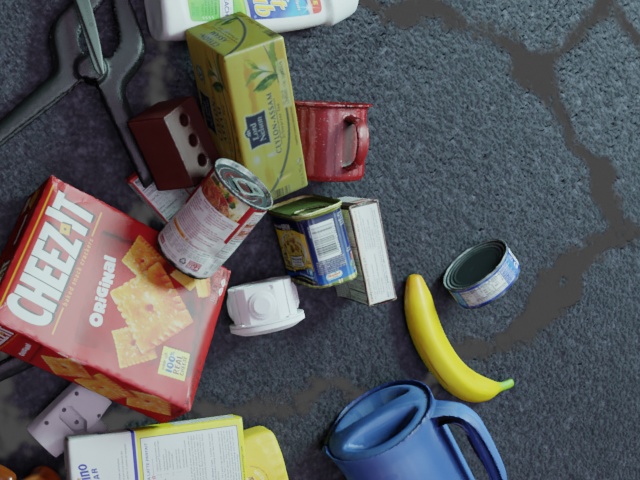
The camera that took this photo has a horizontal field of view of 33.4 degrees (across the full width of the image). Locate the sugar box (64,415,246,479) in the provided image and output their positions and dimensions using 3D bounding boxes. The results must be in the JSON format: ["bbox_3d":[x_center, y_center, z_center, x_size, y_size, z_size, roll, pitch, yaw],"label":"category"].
[{"bbox_3d":[-0.163,0.231,1.064,0.176,0.048,0.093,-4,87,-19],"label":"sugar box"}]

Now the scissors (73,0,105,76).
[{"bbox_3d":[-0.256,-0.260,1.034,0.096,0.016,0.202,1,81,-15],"label":"scissors"}]

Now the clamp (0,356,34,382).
[{"bbox_3d":[-0.260,0.079,1.068,0.171,0.039,0.120,-1,93,-31],"label":"clamp"}]

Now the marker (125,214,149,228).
[{"bbox_3d":[-0.180,-0.004,1.106,0.121,0.020,0.020,30,83,-22],"label":"marker"}]

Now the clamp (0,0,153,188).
[{"bbox_3d":[-0.219,-0.159,1.061,0.164,0.036,0.210,20,83,-13],"label":"clamp"}]

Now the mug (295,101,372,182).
[{"bbox_3d":[0.015,-0.104,1.131,0.093,0.117,0.081,-4,101,-35],"label":"mug"}]

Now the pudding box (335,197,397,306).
[{"bbox_3d":[0.041,0.011,1.162,0.039,0.090,0.113,-17,100,-21],"label":"pudding box"}]

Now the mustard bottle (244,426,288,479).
[{"bbox_3d":[-0.130,0.271,1.129,0.191,0.058,0.096,-16,99,-21],"label":"mustard bottle"}]

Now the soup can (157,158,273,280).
[{"bbox_3d":[-0.102,-0.019,1.031,0.068,0.068,0.102,32,114,-22],"label":"soup can"}]

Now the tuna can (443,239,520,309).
[{"bbox_3d":[0.187,0.039,1.229,0.086,0.086,0.033,-44,111,-14],"label":"tuna can"}]

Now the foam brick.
[{"bbox_3d":[-0.142,-0.095,1.049,0.052,0.051,0.078,-46,122,-44],"label":"foam brick"}]

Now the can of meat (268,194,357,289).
[{"bbox_3d":[-0.007,0.001,1.136,0.057,0.102,0.084,-20,104,-21],"label":"can of meat"}]

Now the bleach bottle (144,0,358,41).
[{"bbox_3d":[-0.056,-0.267,1.114,0.250,0.068,0.102,-11,101,-24],"label":"bleach bottle"}]

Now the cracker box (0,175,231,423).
[{"bbox_3d":[-0.206,0.059,1.039,0.213,0.072,0.164,30,56,-23],"label":"cracker box"}]

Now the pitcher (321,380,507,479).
[{"bbox_3d":[0.126,0.284,1.196,0.145,0.149,0.242,-37,111,-16],"label":"pitcher"}]

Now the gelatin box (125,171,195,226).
[{"bbox_3d":[-0.146,-0.053,1.110,0.073,0.030,0.089,-44,106,-14],"label":"gelatin box"}]

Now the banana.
[{"bbox_3d":[0.149,0.129,1.250,0.197,0.037,0.069,49,58,-20],"label":"banana"}]
